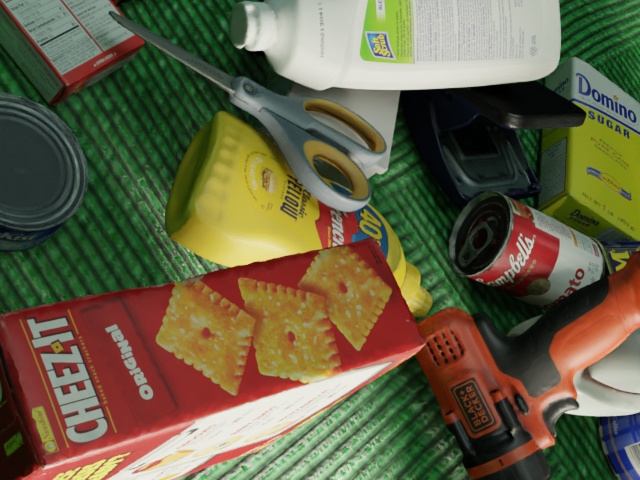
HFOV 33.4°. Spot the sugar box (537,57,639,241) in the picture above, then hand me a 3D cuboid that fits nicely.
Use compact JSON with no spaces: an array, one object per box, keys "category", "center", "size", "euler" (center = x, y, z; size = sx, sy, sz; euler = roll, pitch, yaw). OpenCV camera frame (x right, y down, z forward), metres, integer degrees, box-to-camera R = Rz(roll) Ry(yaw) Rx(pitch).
[{"category":"sugar box","center":[0.243,-0.075,0.952],"size":[0.093,0.048,0.176],"euler":[30,51,-22]}]

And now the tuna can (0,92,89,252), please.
[{"category":"tuna can","center":[-0.175,-0.037,0.595],"size":[0.086,0.034,0.086],"euler":[20,54,-30]}]

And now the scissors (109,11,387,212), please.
[{"category":"scissors","center":[-0.039,-0.075,0.666],"size":[0.201,0.016,0.096],"euler":[17,47,-30]}]

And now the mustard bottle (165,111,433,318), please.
[{"category":"mustard bottle","center":[-0.004,0.001,0.695],"size":[0.191,0.058,0.096],"euler":[31,44,-22]}]

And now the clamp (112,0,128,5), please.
[{"category":"clamp","center":[-0.131,-0.237,0.746],"size":[0.120,0.039,0.171],"euler":[34,44,-19]}]

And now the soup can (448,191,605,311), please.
[{"category":"soup can","center":[0.158,0.012,0.814],"size":[0.102,0.069,0.068],"euler":[23,53,-28]}]

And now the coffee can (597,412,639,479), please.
[{"category":"coffee can","center":[0.297,0.135,0.803],"size":[0.102,0.141,0.103],"euler":[20,54,-30]}]

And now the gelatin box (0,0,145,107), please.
[{"category":"gelatin box","center":[-0.166,-0.137,0.666],"size":[0.089,0.030,0.073],"euler":[51,46,-4]}]

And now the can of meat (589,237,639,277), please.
[{"category":"can of meat","center":[0.253,0.049,0.866],"size":[0.083,0.058,0.102],"euler":[-1,64,-26]}]

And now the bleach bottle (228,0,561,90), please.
[{"category":"bleach bottle","center":[0.053,-0.156,0.739],"size":[0.250,0.068,0.102],"euler":[-6,91,-31]}]

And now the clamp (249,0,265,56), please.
[{"category":"clamp","center":[-0.019,-0.225,0.823],"size":[0.209,0.036,0.164],"euler":[-19,92,-53]}]

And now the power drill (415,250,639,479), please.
[{"category":"power drill","center":[0.175,0.101,0.703],"size":[0.184,0.188,0.057],"euler":[63,8,7]}]

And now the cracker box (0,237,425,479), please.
[{"category":"cracker box","center":[-0.081,0.074,0.514],"size":[0.213,0.164,0.072],"euler":[-10,70,-43]}]
